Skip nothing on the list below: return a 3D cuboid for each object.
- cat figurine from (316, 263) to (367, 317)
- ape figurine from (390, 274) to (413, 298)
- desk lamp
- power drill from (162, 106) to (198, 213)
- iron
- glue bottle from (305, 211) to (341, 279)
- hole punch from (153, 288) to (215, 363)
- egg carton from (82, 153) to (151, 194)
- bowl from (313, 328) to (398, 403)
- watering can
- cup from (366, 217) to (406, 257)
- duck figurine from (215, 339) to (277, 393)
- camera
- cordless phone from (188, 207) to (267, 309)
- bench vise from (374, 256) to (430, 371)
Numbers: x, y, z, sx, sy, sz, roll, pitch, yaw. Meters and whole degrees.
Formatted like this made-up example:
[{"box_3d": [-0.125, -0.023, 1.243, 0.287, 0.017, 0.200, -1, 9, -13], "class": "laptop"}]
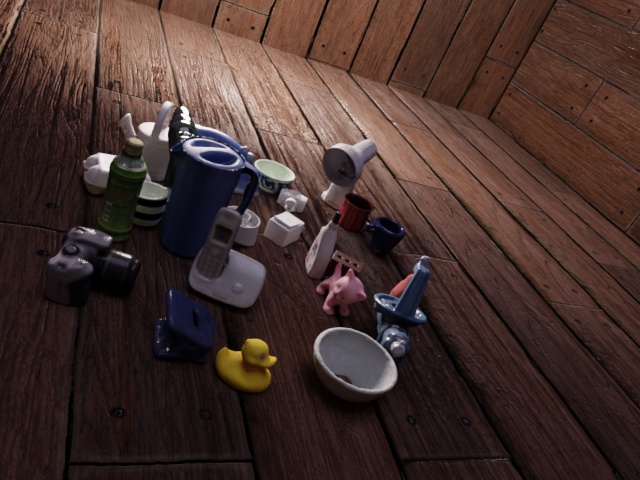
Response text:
[{"box_3d": [0.052, 0.105, 1.266, 0.067, 0.117, 0.127, 10, 32, -26], "class": "cat figurine"}, {"box_3d": [0.215, 0.124, 1.390, 0.076, 0.092, 0.078, 20, 28, -9], "class": "ape figurine"}, {"box_3d": [0.083, -0.195, 1.696, 0.117, 0.213, 0.204, 36, 30, 19], "class": "desk lamp"}, {"box_3d": [-0.338, -0.178, 1.336, 0.076, 0.208, 0.229, 9, 32, -27], "class": "power drill"}, {"box_3d": [-0.265, -0.225, 1.545, 0.258, 0.141, 0.118, 23, 28, -5], "class": "iron"}, {"box_3d": [0.012, 0.005, 1.344, 0.037, 0.173, 0.078, 13, 30, -21], "class": "glue bottle"}, {"box_3d": [-0.230, 0.147, 0.997, 0.101, 0.091, 0.108, 12, 31, -23], "class": "hole punch"}, {"box_3d": [-0.468, -0.146, 1.324, 0.151, 0.069, 0.107, 6, 34, -32], "class": "egg carton"}, {"box_3d": [0.056, 0.247, 1.075, 0.168, 0.074, 0.167, 19, 29, -11], "class": "bowl"}, {"box_3d": [-0.412, -0.255, 1.421, 0.173, 0.194, 0.100, 10, 32, -27], "class": "watering can"}, {"box_3d": [0.164, -0.004, 1.562, 0.118, 0.095, 0.091, 8, 33, -29], "class": "cup"}, {"box_3d": [-0.124, 0.206, 0.988, 0.104, 0.086, 0.077, 24, 28, -1], "class": "duck figurine"}, {"box_3d": [-0.398, 0.045, 1.025, 0.137, 0.101, 0.143, 19, 29, -11], "class": "camera"}, {"box_3d": [-0.169, 0.035, 1.136, 0.147, 0.185, 0.094, 22, 28, -6], "class": "cordless phone"}, {"box_3d": [0.183, 0.153, 1.181, 0.122, 0.219, 0.207, 14, 30, -20], "class": "bench vise"}]
